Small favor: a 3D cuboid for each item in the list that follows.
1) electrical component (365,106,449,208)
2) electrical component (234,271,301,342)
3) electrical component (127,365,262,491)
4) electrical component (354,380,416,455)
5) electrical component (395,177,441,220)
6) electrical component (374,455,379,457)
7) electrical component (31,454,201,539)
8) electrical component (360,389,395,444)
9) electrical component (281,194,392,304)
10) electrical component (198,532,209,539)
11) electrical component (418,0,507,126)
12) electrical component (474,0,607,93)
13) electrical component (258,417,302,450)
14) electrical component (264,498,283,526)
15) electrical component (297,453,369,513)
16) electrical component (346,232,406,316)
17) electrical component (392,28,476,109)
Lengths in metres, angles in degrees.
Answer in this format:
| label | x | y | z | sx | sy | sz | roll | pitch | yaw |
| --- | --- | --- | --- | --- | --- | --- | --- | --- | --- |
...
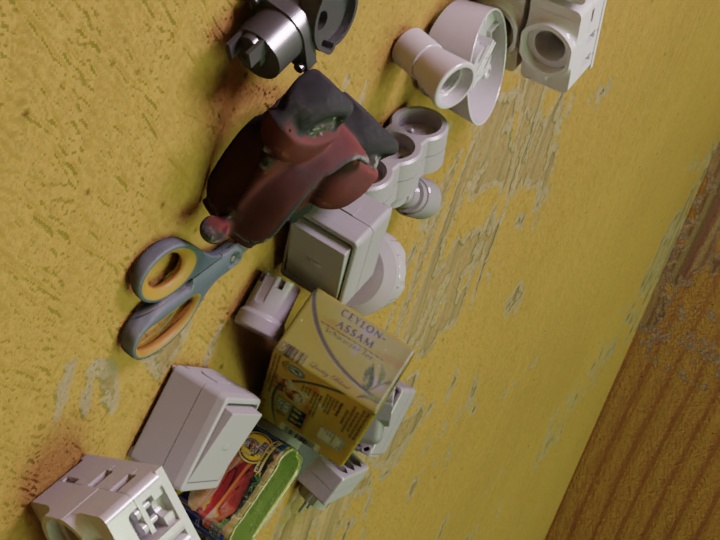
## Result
| label | x | y | z | sx | sy | sz | roll | pitch | yaw |
| --- | --- | --- | --- | --- | --- | --- | --- | --- | --- |
| electrical component | 0.024 | -0.078 | 0.927 | 0.138 | 0.052 | 0.073 | -43 | 152 | -39 |
| electrical component | -0.073 | 0.029 | 0.856 | 0.046 | 0.040 | 0.040 | -64 | 159 | -8 |
| electrical component | -0.126 | 0.128 | 0.824 | 0.096 | 0.061 | 0.062 | -63 | 158 | 2 |
| electrical component | 0.009 | 0.156 | 1.157 | 0.096 | 0.062 | 0.061 | -63 | 158 | 2 |
| electrical component | 0.048 | -0.070 | 1.005 | 0.040 | 0.040 | 0.078 | -65 | 158 | 8 |
| electrical component | 0.019 | 0.164 | 1.213 | 0.081 | 0.043 | 0.043 | -65 | 158 | 7 |
| electrical component | -0.152 | 0.208 | 0.735 | 0.062 | 0.089 | 0.150 | -41 | 117 | -40 |
| electrical component | 0.005 | 0.125 | 1.080 | 0.053 | 0.059 | 0.095 | -76 | 174 | -64 |
| electrical component | -0.023 | -0.016 | 0.862 | 0.061 | 0.062 | 0.096 | -47 | 162 | -40 |
| electrical component | -0.131 | 0.224 | 0.945 | 0.065 | 0.047 | 0.077 | -64 | 158 | 5 |
| electrical component | 0.096 | -0.184 | 0.944 | 0.099 | 0.064 | 0.099 | -47 | 154 | -32 |
| electrical component | 0.160 | -0.256 | 0.946 | 0.060 | 0.105 | 0.186 | -48 | 154 | -33 |
| electrical component | -0.094 | 0.170 | 0.967 | 0.077 | 0.044 | 0.079 | -58 | 158 | -9 |
| electrical component | -0.107 | 0.230 | 1.015 | 0.078 | 0.040 | 0.040 | -55 | 157 | -17 |
| electrical component | -0.040 | 0.231 | 1.157 | 0.076 | 0.047 | 0.066 | -55 | 161 | 16 |
| electrical component | 0.000 | 0.000 | 0.931 | 0.080 | 0.080 | 0.051 | -66 | 163 | 10 |
| electrical component | 0.057 | -0.167 | 0.877 | 0.044 | 0.065 | 0.044 | -31 | 149 | -21 |
